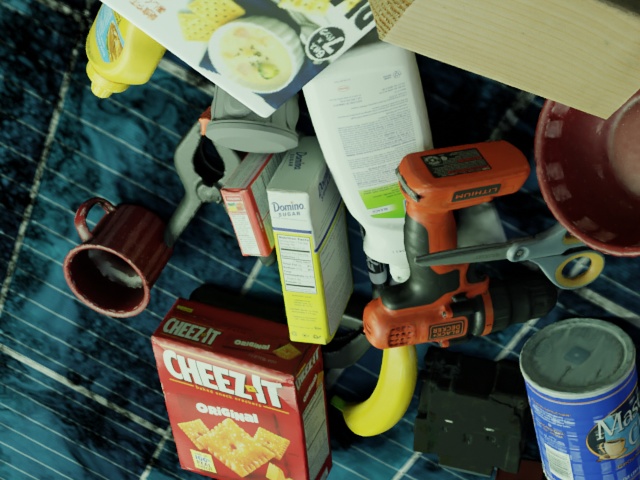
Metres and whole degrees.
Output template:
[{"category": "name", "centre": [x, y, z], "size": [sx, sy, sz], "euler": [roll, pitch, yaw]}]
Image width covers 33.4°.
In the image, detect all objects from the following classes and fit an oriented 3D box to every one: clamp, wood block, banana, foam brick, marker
[{"category": "clamp", "centre": [-0.108, -0.048, 1.019], "size": [0.120, 0.039, 0.171], "euler": [-1, 123, 15]}, {"category": "wood block", "centre": [0.139, -0.167, 0.729], "size": [0.205, 0.090, 0.091], "euler": [12, 138, -31]}, {"category": "banana", "centre": [0.061, 0.153, 1.081], "size": [0.070, 0.037, 0.198], "euler": [45, 143, 10]}, {"category": "foam brick", "centre": [0.216, 0.279, 1.145], "size": [0.051, 0.053, 0.078], "euler": [3, 127, 19]}, {"category": "marker", "centre": [0.052, 0.013, 1.017], "size": [0.020, 0.020, 0.121], "euler": [3, 128, 20]}, {"category": "clamp", "centre": [-0.028, 0.092, 1.101], "size": [0.210, 0.036, 0.164], "euler": [-21, 118, 37]}]

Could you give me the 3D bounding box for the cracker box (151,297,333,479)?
[{"category": "cracker box", "centre": [-0.079, 0.175, 1.126], "size": [0.164, 0.072, 0.214], "euler": [13, 134, 20]}]

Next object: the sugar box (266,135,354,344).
[{"category": "sugar box", "centre": [-0.007, 0.001, 0.982], "size": [0.048, 0.093, 0.176], "euler": [3, 127, 18]}]

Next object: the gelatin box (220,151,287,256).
[{"category": "gelatin box", "centre": [-0.052, -0.040, 0.969], "size": [0.030, 0.089, 0.073], "euler": [1, 127, 24]}]

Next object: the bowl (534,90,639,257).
[{"category": "bowl", "centre": [0.247, -0.070, 0.820], "size": [0.162, 0.055, 0.162], "euler": [8, 101, 46]}]

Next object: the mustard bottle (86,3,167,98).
[{"category": "mustard bottle", "centre": [-0.150, -0.187, 0.887], "size": [0.058, 0.096, 0.192], "euler": [7, 142, -32]}]

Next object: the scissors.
[{"category": "scissors", "centre": [0.171, 0.020, 0.900], "size": [0.201, 0.016, 0.096], "euler": [-18, 132, -13]}]

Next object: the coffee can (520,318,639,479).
[{"category": "coffee can", "centre": [0.249, 0.158, 1.001], "size": [0.103, 0.102, 0.140], "euler": [-2, 126, 23]}]

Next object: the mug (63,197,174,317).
[{"category": "mug", "centre": [-0.205, 0.008, 1.073], "size": [0.093, 0.081, 0.117], "euler": [-17, 120, 31]}]

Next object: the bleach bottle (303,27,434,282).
[{"category": "bleach bottle", "centre": [0.048, -0.065, 0.919], "size": [0.102, 0.068, 0.251], "euler": [-11, 126, 4]}]

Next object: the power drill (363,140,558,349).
[{"category": "power drill", "centre": [0.130, 0.009, 0.921], "size": [0.184, 0.057, 0.188], "euler": [-10, 126, -15]}]
